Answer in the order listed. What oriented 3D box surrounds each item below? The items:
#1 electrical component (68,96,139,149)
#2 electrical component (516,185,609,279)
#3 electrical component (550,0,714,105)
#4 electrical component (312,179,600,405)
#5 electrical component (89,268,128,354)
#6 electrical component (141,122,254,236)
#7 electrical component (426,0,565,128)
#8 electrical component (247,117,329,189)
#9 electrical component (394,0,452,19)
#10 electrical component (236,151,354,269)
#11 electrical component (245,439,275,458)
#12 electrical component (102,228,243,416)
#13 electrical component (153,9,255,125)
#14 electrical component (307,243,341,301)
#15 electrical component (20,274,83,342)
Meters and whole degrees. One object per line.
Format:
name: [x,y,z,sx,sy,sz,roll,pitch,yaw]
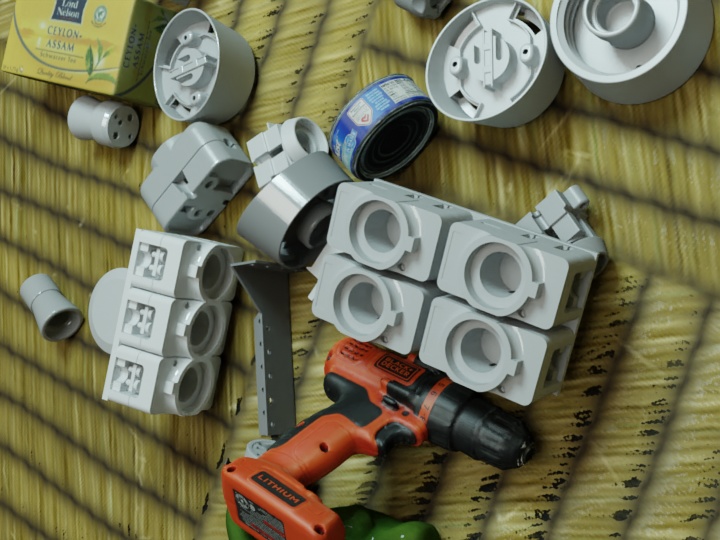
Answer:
electrical component: [-0.249,-0.144,1.045,0.055,0.045,0.045,16,94,33]
electrical component: [0.147,-0.019,0.777,0.066,0.048,0.055,-43,57,23]
electrical component: [0.186,-0.176,0.756,0.108,0.060,0.108,-4,83,32]
electrical component: [0.060,0.012,0.766,0.186,0.060,0.105,21,107,30]
electrical component: [-0.209,0.039,0.998,0.080,0.051,0.080,-3,84,33]
electrical component: [-0.150,-0.084,0.970,0.095,0.054,0.059,-47,63,21]
electrical component: [0.102,-0.154,0.807,0.099,0.064,0.099,-4,83,33]
electrical component: [-0.060,-0.100,0.919,0.055,0.048,0.066,-28,70,36]
electrical component: [0.041,-0.231,0.866,0.062,0.043,0.043,36,105,31]
electrical component: [-0.050,-0.051,0.879,0.064,0.099,0.099,41,107,22]
electrical component: [-0.074,0.175,0.897,0.055,0.055,0.047,25,103,32]
electrical component: [-0.158,0.046,0.939,0.062,0.089,0.150,13,93,28]
electrical component: [-0.145,-0.180,0.969,0.099,0.064,0.099,-4,83,32]
electrical component: [0.000,0.000,0.873,0.064,0.042,0.081,41,108,25]
electrical component: [-0.311,0.034,1.072,0.065,0.044,0.044,46,110,33]
